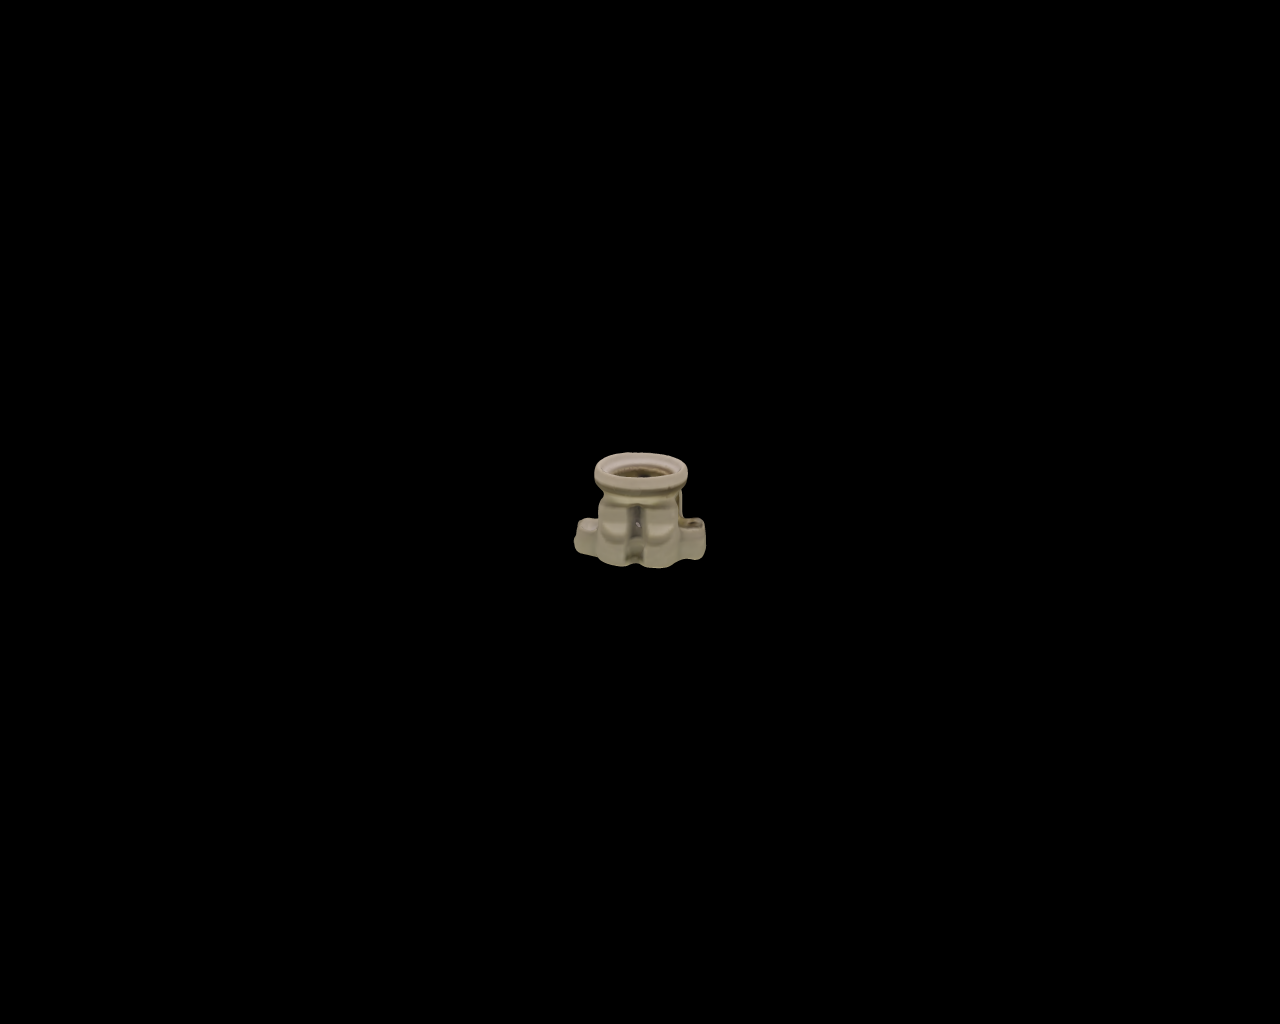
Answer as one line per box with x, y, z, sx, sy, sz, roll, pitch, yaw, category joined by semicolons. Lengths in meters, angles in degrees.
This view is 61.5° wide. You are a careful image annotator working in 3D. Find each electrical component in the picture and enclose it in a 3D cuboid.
0.001;-0.003;0.650;0.078;0.056;0.058;3;20;7;electrical component
